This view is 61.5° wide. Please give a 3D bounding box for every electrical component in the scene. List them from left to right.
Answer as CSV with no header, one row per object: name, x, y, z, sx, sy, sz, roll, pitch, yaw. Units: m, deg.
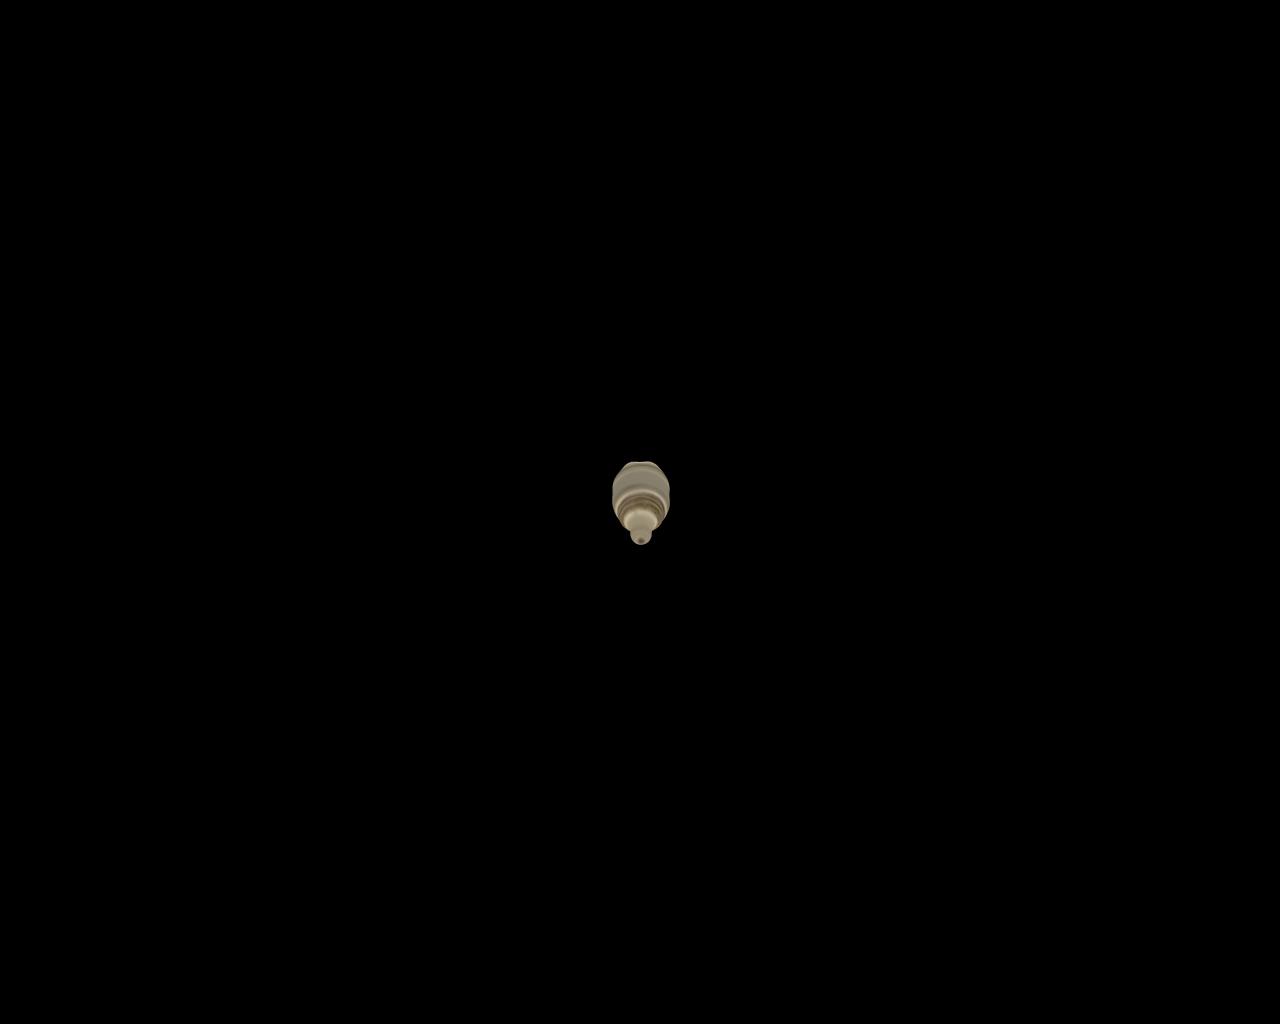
electrical component,0.001,-0.003,0.650,0.035,0.035,0.061,0,41,0
